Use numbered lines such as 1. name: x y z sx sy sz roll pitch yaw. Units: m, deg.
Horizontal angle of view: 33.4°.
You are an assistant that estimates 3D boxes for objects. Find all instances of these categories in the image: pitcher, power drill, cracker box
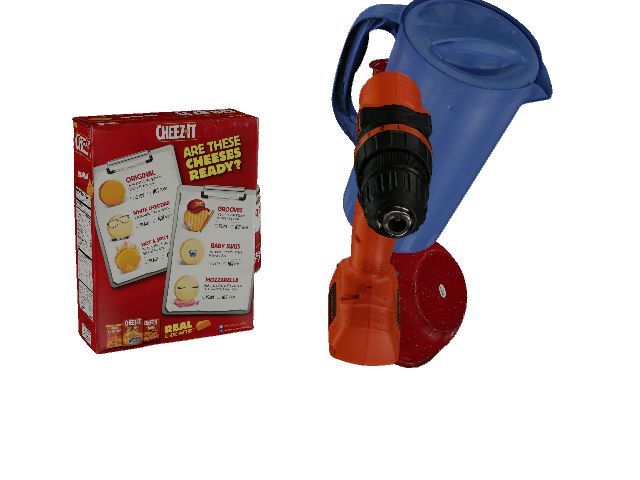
1. pitcher: 0.094 -0.106 1.015 0.144 0.149 0.243 -11 -36 -29
2. power drill: 0.043 -0.004 0.756 0.057 0.188 0.184 8 34 -1
3. cracker box: -0.146 -0.012 1.009 0.163 0.214 0.072 -7 18 -29

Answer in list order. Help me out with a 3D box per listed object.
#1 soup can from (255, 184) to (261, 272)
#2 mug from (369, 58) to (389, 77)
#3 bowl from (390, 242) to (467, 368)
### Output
1. soup can: -0.105 -0.016 1.268 0.068 0.102 0.068 1 25 -1
2. mug: 0.107 -0.165 1.257 0.093 0.081 0.117 24 28 38
3. bowl: 0.113 0.059 1.183 0.055 0.162 0.161 -12 -9 44
